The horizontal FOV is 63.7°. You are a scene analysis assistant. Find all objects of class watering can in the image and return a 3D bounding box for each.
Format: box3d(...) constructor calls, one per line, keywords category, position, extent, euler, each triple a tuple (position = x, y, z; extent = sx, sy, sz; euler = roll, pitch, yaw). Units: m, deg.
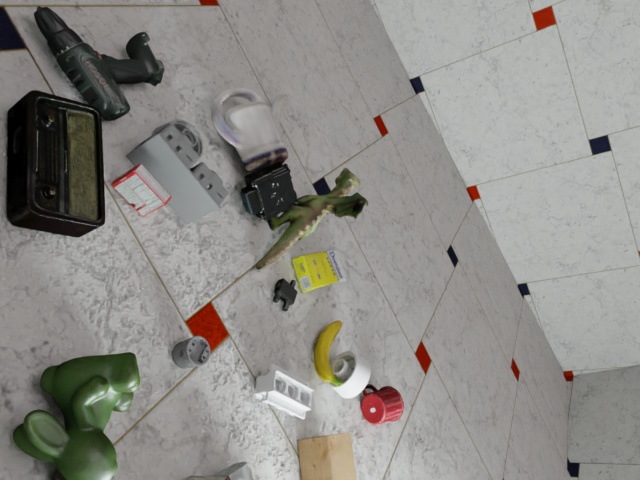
box3d(category="watering can", position=(-0.148, -0.295, 1.351), extent=(0.352, 0.103, 0.224), euler=(-27, 95, -56))

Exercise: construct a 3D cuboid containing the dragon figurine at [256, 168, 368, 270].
box3d(category="dragon figurine", position=(0.004, -0.066, 1.317), extent=(0.120, 0.241, 0.420), euler=(59, 31, -24))
